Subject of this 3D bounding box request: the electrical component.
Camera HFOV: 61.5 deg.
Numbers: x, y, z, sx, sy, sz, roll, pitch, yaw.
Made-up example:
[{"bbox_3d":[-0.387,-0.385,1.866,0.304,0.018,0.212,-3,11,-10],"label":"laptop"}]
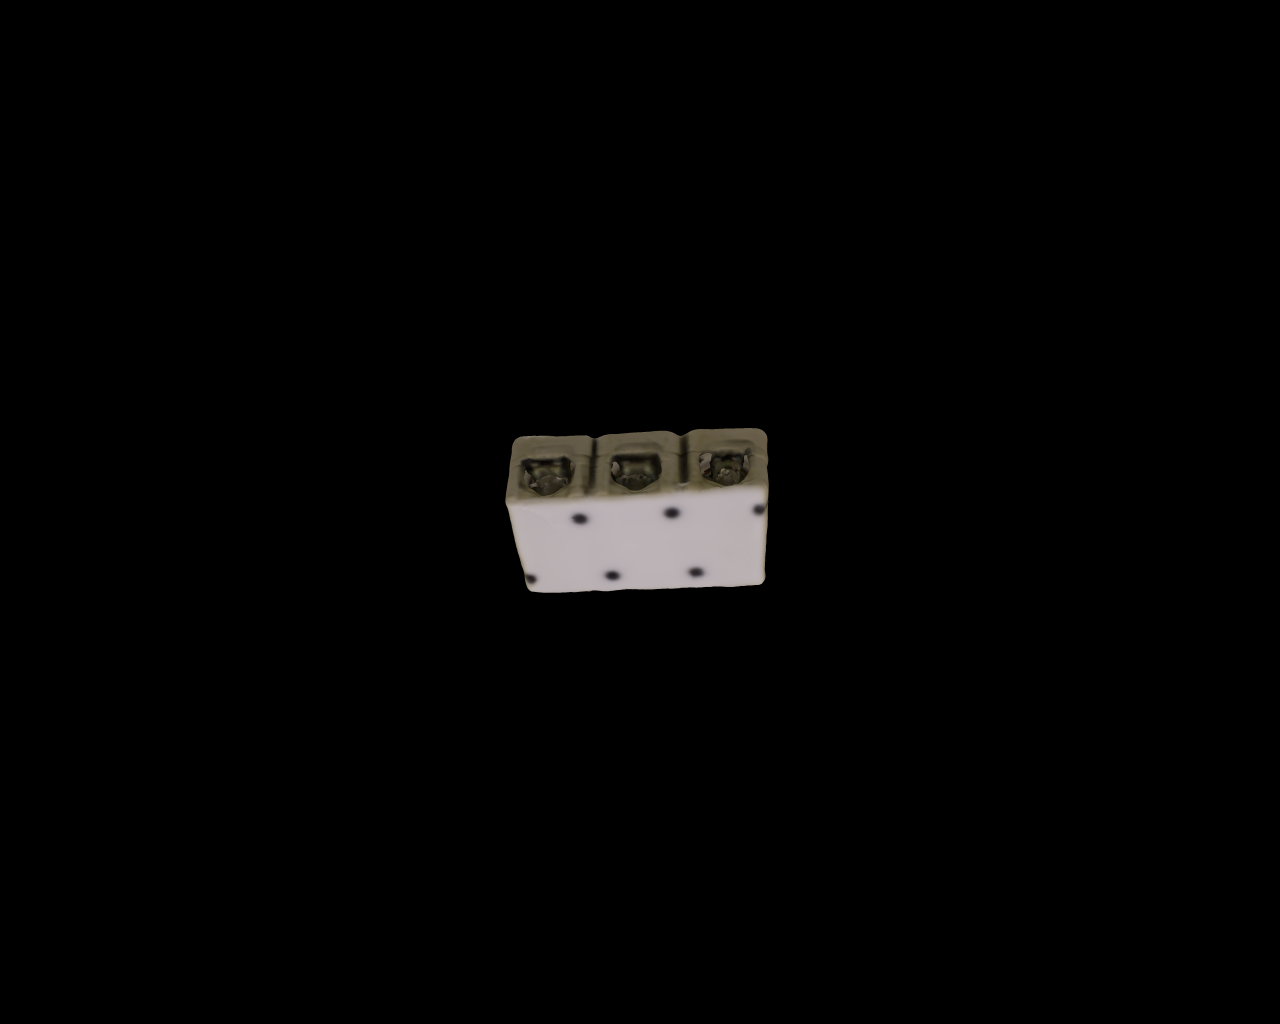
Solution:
[{"bbox_3d":[0.001,-0.003,0.650,0.150,0.062,0.089,-2,-43,2],"label":"electrical component"}]
